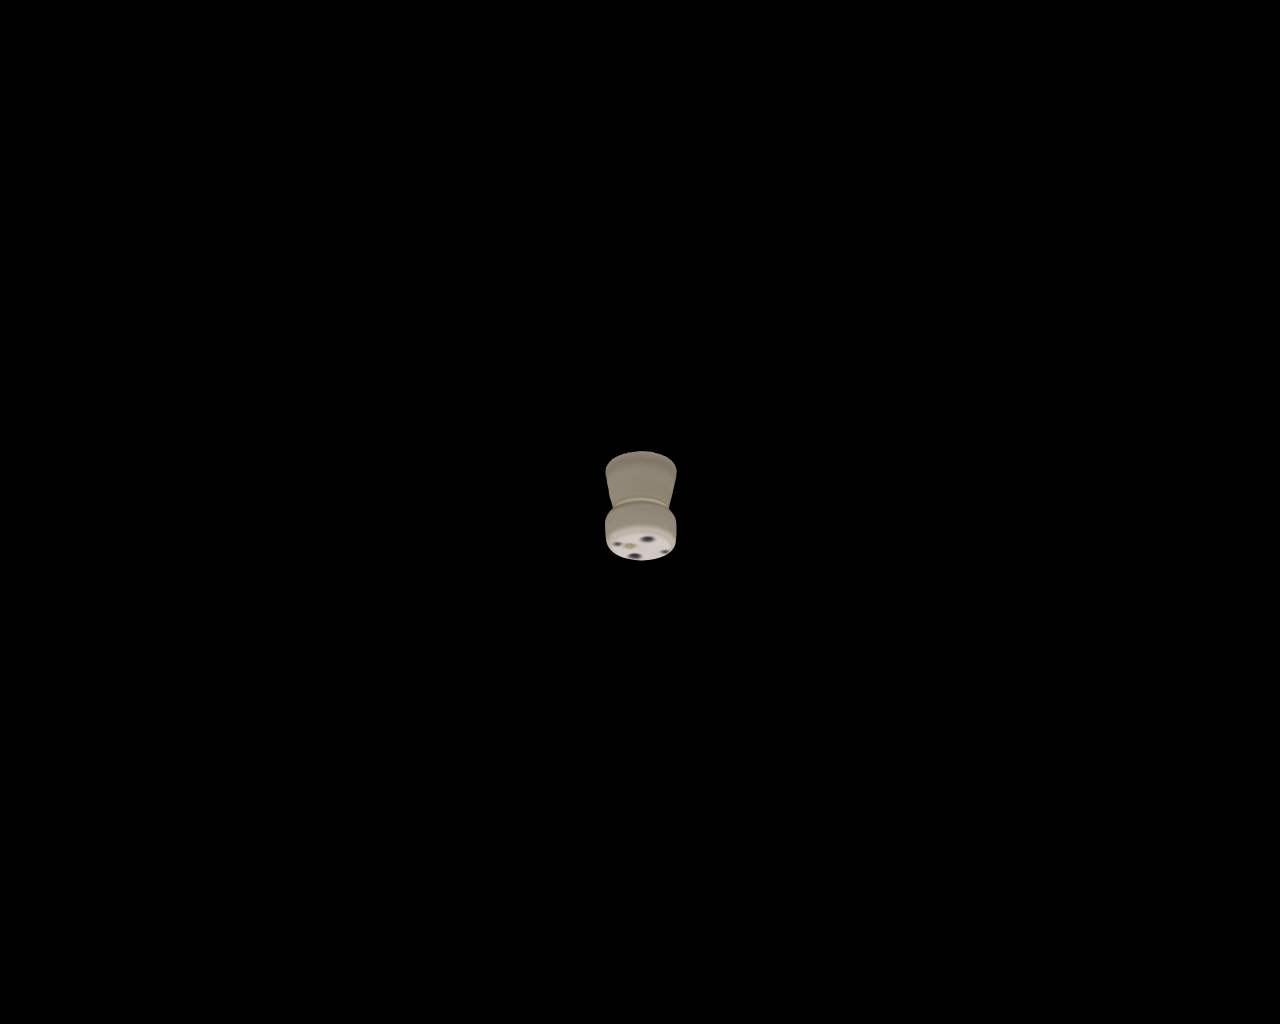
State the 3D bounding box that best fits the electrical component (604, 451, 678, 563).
[{"bbox_3d":[0.001,-0.003,0.650,0.045,0.055,0.044,0,-29,0],"label":"electrical component"}]
